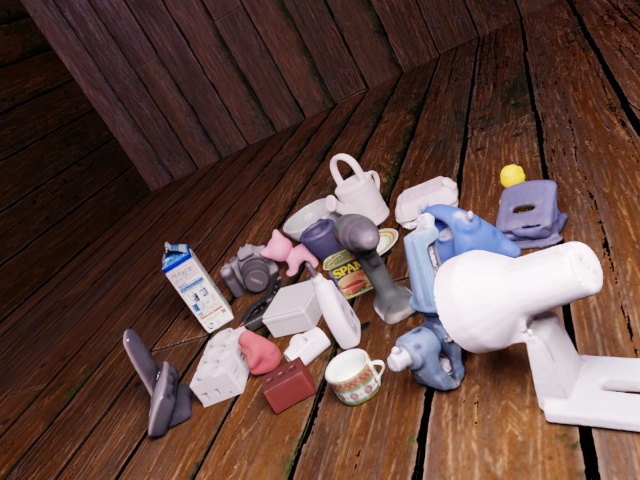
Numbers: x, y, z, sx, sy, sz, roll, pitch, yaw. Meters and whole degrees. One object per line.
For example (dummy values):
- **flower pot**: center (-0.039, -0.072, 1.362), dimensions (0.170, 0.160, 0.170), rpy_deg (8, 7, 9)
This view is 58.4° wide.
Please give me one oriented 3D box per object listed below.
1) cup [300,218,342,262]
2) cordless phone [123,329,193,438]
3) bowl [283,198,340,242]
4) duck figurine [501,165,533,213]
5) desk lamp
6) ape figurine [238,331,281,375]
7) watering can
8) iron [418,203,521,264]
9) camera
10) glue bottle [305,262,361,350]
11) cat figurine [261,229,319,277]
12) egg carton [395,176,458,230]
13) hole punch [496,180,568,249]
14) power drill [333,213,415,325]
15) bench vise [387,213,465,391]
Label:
- **cup**: center (0.013, 0.005, 1.367), dimensions (0.091, 0.095, 0.118), rpy_deg (-24, 22, 16)
- **cordless phone**: center (-0.329, 0.268, 1.093), dimensions (0.094, 0.185, 0.147), rpy_deg (-32, 21, -5)
- **bowl**: center (-0.011, -0.040, 1.530), dimensions (0.167, 0.075, 0.167), rpy_deg (-26, 21, 11)
- **duck figurine**: center (0.385, -0.105, 1.134), dimensions (0.077, 0.086, 0.105), rpy_deg (-11, 28, 41)
- **desk lamp**: center (0.259, 0.099, 0.655), dimensions (0.202, 0.214, 0.118), rpy_deg (-9, 30, 44)
- **ape figurine**: center (-0.122, 0.209, 1.085), dimensions (0.076, 0.092, 0.078), rpy_deg (-18, 24, 28)
- **watering can**: center (0.085, -0.123, 1.423), dimensions (0.100, 0.194, 0.173), rpy_deg (-16, 25, 32)
- **iron**: center (0.235, -0.011, 1.041), dimensions (0.119, 0.142, 0.257), rpy_deg (-34, 21, -11)
- **camera**: center (-0.182, 0.079, 1.448), dimensions (0.143, 0.101, 0.136), rpy_deg (-30, 21, 1)
- **glue bottle**: center (0.019, 0.108, 1.012), dimensions (0.037, 0.173, 0.078), rpy_deg (-24, 22, 17)
- **cat figurine**: center (-0.075, 0.024, 1.408), dimensions (0.127, 0.118, 0.067), rpy_deg (-21, 23, 23)
- **egg carton**: center (0.242, -0.084, 1.300), dimensions (0.150, 0.069, 0.107), rpy_deg (-21, 23, 22)
- **hole punch**: center (0.369, -0.045, 1.009), dimensions (0.108, 0.091, 0.101), rpy_deg (-9, 29, 44)
- **power drill**: center (0.095, 0.041, 1.013), dimensions (0.075, 0.209, 0.229), rpy_deg (-32, 21, -4)
- **bench vise**: center (0.165, 0.086, 0.800), dimensions (0.121, 0.220, 0.208), rpy_deg (-13, 27, 39)
